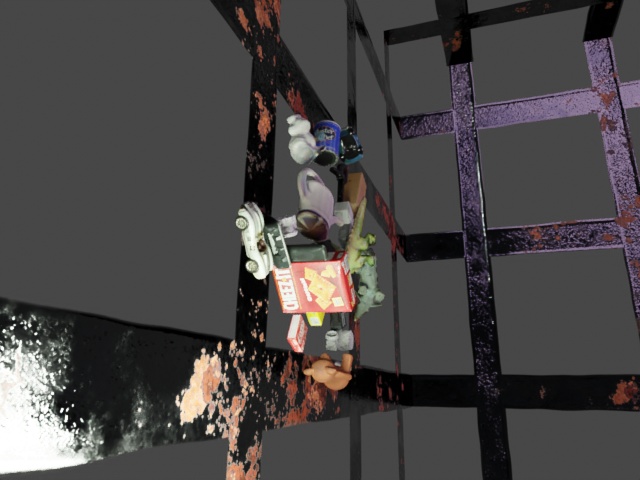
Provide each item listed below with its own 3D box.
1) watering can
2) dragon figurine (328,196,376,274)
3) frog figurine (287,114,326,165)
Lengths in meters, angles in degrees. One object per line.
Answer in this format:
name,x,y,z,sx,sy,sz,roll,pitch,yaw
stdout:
watering can,0.005,-0.088,1.757,0.341,0.103,0.230,55,34,-44
dragon figurine,0.106,0.036,2.003,0.243,0.122,0.409,-5,96,-55
frog figurine,-0.064,-0.330,1.695,0.159,0.120,0.140,45,35,-3
